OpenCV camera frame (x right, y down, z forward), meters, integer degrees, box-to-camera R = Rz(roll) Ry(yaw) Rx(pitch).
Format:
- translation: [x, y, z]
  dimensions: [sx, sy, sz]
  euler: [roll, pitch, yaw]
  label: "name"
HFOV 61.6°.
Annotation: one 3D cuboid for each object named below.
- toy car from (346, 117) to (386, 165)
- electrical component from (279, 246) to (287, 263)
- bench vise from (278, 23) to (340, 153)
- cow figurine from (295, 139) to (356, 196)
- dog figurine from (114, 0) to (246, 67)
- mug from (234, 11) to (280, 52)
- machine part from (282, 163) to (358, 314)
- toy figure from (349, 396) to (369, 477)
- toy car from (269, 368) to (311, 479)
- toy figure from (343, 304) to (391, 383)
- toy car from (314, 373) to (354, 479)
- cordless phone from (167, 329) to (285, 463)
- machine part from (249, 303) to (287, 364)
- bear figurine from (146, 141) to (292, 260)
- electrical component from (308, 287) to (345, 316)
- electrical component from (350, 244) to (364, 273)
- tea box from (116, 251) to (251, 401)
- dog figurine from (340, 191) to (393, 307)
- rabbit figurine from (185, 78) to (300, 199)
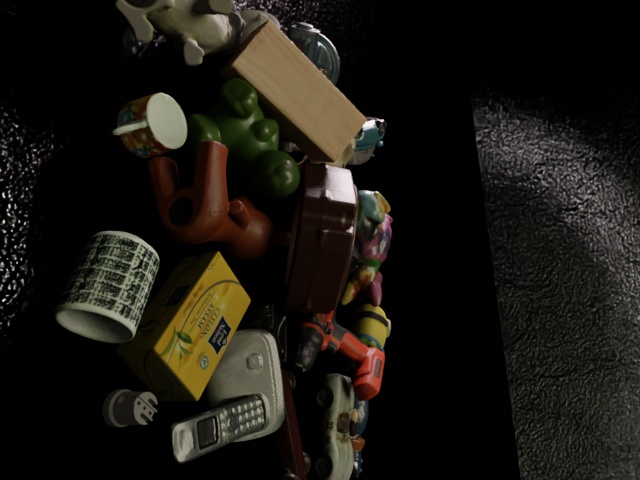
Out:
- translation: [0.078, -0.218, 1.197]
  dimensions: [0.161, 0.109, 0.102]
  euler: [-33, 128, -51]
  label: "toy car"
- translation: [-0.046, 0.017, 0.974]
  dimensions: [0.094, 0.021, 0.063]
  euler: [7, 76, -62]
  label: "electrical component"
- translation: [-0.024, -0.277, 0.975]
  dimensions: [0.241, 0.129, 0.223]
  euler: [-58, 150, -61]
  label: "bench vise"
- translation: [0.011, -0.130, 1.008]
  dimensions: [0.085, 0.127, 0.195]
  euler: [53, 49, -36]
  label: "cow figurine"
- translation: [-0.195, -0.320, 0.753]
  dimensions: [0.172, 0.121, 0.191]
  euler: [43, 9, -15]
  label: "dog figurine"
- translation: [-0.104, -0.312, 0.883]
  dimensions: [0.081, 0.110, 0.107]
  euler: [5, 85, -25]
  label: "mug"
- translation: [-0.002, -0.003, 0.832]
  dimensions: [0.201, 0.087, 0.201]
  euler: [-92, -169, -62]
  label: "machine part"
- translation: [0.063, 0.370, 1.033]
  dimensions: [0.064, 0.058, 0.154]
  euler: [31, 59, -48]
  label: "toy figure"
- translation: [-0.056, 0.300, 0.835]
  dimensions: [0.089, 0.053, 0.202]
  euler: [-32, 112, -81]
  label: "toy car"
- translation: [0.096, 0.211, 1.119]
  dimensions: [0.180, 0.082, 0.089]
  euler: [-59, 135, -47]
  label: "toy figure"
- translation: [0.029, 0.346, 0.976]
  dimensions: [0.073, 0.056, 0.201]
  euler: [31, 55, -55]
  label: "toy car"
- translation: [-0.133, 0.197, 0.697]
  dimensions: [0.184, 0.089, 0.146]
  euler: [-1, 83, -58]
  label: "cordless phone"
- translation: [-0.075, 0.146, 0.840]
  dimensions: [0.138, 0.039, 0.084]
  euler: [69, 25, -59]
  label: "machine part"
- translation: [-0.128, -0.042, 0.738]
  dimensions: [0.195, 0.120, 0.132]
  euler: [11, 69, -62]
  label: "bear figurine"
- translation: [0.004, 0.085, 0.959]
  dimensions: [0.119, 0.075, 0.047]
  euler: [-14, 133, -46]
  label: "electrical component"
- translation: [0.021, 0.000, 1.019]
  dimensions: [0.115, 0.058, 0.134]
  euler: [64, 15, 24]
  label: "electrical component"
- translation: [-0.164, 0.105, 0.677]
  dimensions: [0.098, 0.068, 0.170]
  euler: [61, 33, -31]
  label: "tea box"
- translation: [0.090, 0.028, 1.127]
  dimensions: [0.191, 0.109, 0.219]
  euler: [57, 37, -61]
  label: "dog figurine"
- translation: [-0.096, -0.117, 0.783]
  dimensions: [0.170, 0.121, 0.159]
  euler: [49, -3, 18]
  label: "rabbit figurine"
